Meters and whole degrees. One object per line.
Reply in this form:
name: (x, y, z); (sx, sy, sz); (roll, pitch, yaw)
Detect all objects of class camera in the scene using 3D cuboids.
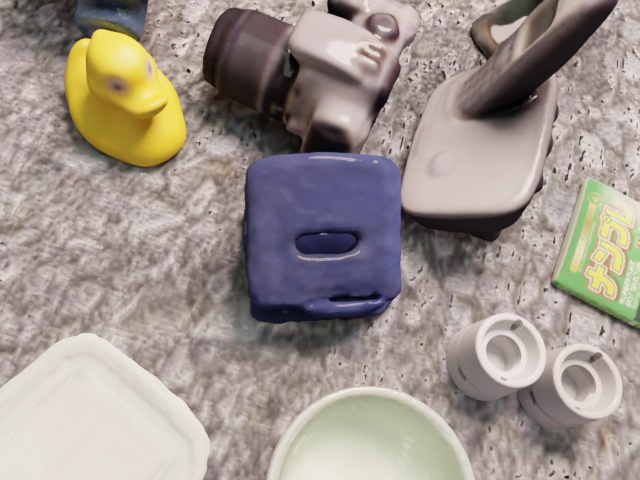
camera: (-0.008, -0.140, 0.435); (0.137, 0.100, 0.143); (24, 66, 0)

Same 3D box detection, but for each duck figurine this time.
duck figurine: (-0.142, -0.112, 0.406); (0.078, 0.086, 0.104); (-39, 79, -22)

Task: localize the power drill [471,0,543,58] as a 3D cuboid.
power drill: (0.207, -0.232, 0.455); (0.230, 0.208, 0.075); (-36, 78, -21)

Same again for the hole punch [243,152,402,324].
hole punch: (0.004, 0.001, 0.384); (0.109, 0.091, 0.101); (-3, 68, -12)

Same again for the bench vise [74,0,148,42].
bench vise: (-0.151, -0.280, 0.400); (0.122, 0.219, 0.207); (-8, 69, -13)

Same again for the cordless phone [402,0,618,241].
cordless phone: (0.131, -0.091, 0.395); (0.094, 0.185, 0.147); (18, 66, -2)
